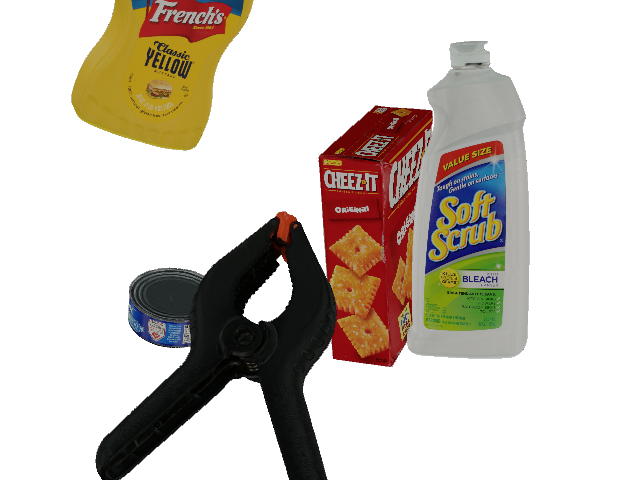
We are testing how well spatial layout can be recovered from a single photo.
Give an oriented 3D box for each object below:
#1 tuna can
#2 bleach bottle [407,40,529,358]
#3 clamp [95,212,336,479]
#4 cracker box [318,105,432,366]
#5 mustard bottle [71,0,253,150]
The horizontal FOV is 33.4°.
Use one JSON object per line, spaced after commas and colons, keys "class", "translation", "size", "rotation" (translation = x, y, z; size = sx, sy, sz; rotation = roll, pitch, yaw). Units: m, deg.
{"class": "tuna can", "translation": [-0.137, 0.063, 0.999], "size": [0.086, 0.034, 0.086], "rotation": [8, 31, -5]}
{"class": "bleach bottle", "translation": [0.116, -0.033, 0.862], "size": [0.103, 0.251, 0.068], "rotation": [0, 14, 18]}
{"class": "clamp", "translation": [-0.029, 0.066, 0.556], "size": [0.120, 0.171, 0.039], "rotation": [20, -25, 12]}
{"class": "cracker box", "translation": [0.063, -0.008, 1.060], "size": [0.072, 0.214, 0.164], "rotation": [6, 26, 20]}
{"class": "mustard bottle", "translation": [-0.099, -0.163, 0.746], "size": [0.096, 0.192, 0.058], "rotation": [15, 20, -27]}
